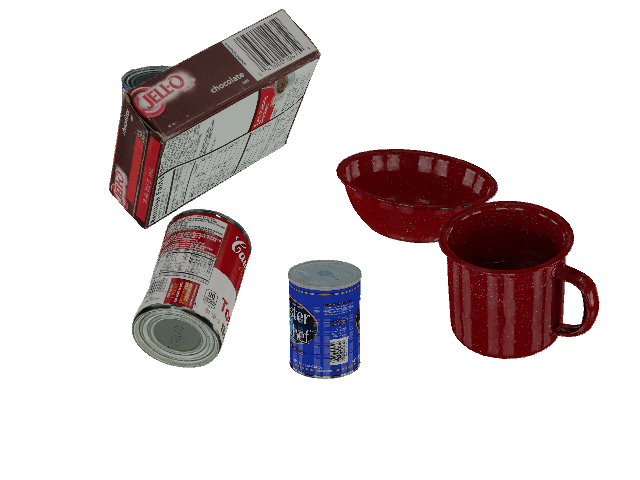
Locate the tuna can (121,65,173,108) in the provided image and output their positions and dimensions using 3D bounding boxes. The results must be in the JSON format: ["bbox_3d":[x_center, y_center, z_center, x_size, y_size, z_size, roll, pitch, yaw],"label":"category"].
[{"bbox_3d":[-0.150,-0.140,1.037,0.086,0.034,0.086,5,28,-3],"label":"tuna can"}]

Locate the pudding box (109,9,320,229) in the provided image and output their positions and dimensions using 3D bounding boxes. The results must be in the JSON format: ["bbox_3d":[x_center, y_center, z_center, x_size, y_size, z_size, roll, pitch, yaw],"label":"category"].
[{"bbox_3d":[-0.059,-0.066,0.586,0.113,0.039,0.090,-32,-16,-30],"label":"pudding box"}]

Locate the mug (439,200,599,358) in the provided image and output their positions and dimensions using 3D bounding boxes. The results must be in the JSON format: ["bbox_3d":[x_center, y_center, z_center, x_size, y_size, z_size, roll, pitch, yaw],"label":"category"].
[{"bbox_3d":[0.142,0.033,0.756,0.117,0.081,0.093,18,40,33],"label":"mug"}]

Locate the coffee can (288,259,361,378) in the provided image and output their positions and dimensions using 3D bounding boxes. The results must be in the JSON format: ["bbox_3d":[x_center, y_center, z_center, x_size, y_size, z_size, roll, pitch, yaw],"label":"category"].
[{"bbox_3d":[0.006,0.110,1.509,0.103,0.140,0.103,0,19,0],"label":"coffee can"}]

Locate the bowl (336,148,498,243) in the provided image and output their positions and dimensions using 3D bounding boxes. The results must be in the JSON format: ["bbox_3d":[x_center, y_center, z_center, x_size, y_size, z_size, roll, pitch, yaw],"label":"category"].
[{"bbox_3d":[0.095,-0.040,1.074,0.162,0.055,0.162,4,24,-2],"label":"bowl"}]

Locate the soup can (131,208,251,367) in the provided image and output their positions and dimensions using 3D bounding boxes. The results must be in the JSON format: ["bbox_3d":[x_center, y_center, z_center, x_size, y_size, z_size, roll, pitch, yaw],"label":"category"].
[{"bbox_3d":[-0.095,0.035,0.796,0.068,0.068,0.102,0,44,14],"label":"soup can"}]
